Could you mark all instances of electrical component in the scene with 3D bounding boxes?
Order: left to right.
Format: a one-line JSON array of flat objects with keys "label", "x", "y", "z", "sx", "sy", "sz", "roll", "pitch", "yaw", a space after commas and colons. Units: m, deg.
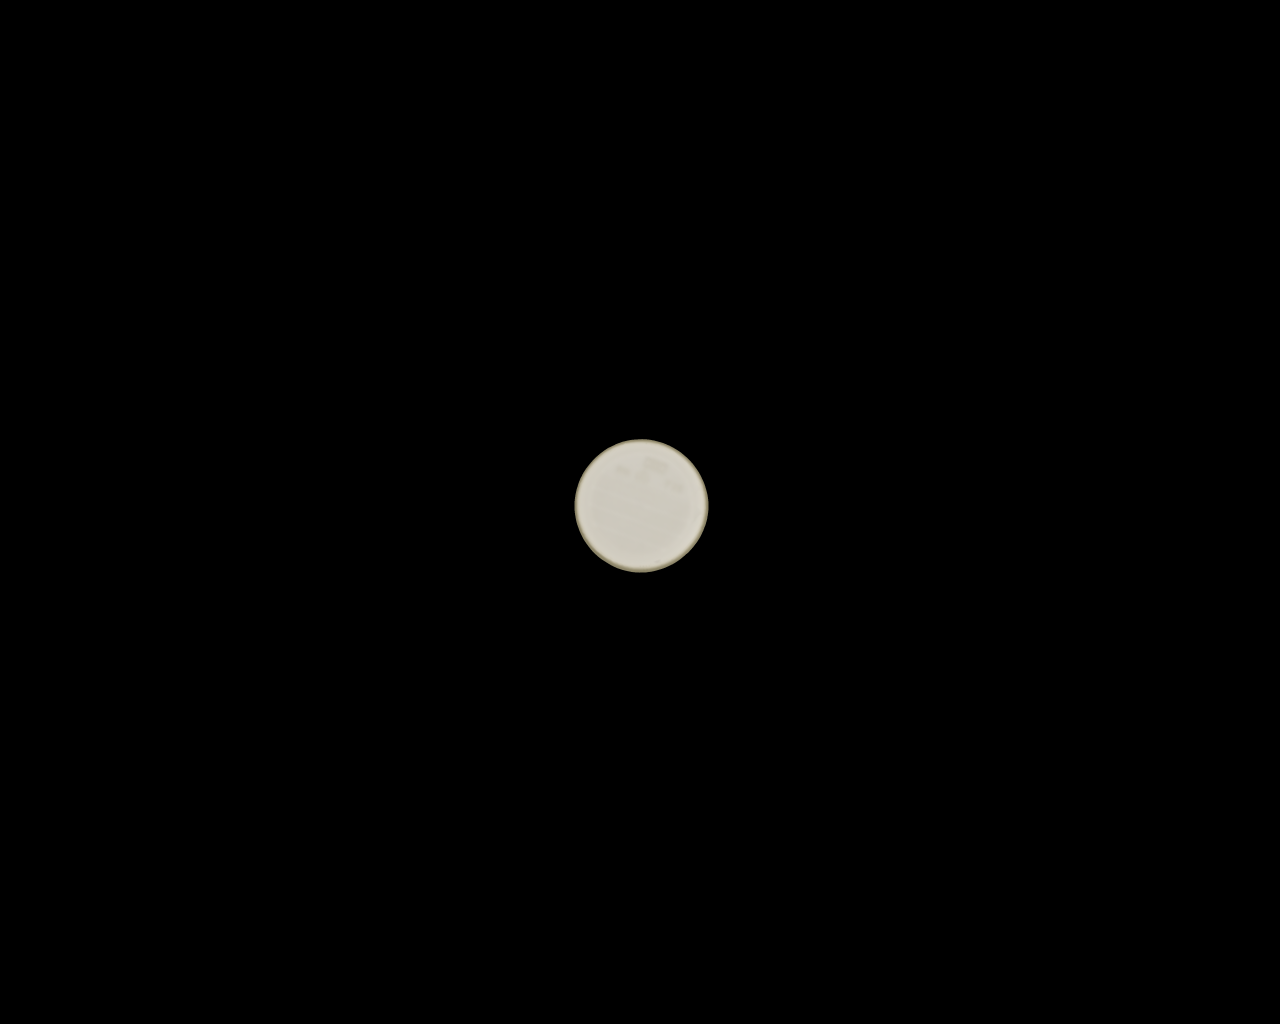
[{"label": "electrical component", "x": 0.001, "y": -0.003, "z": 0.650, "sx": 0.080, "sy": 0.080, "sz": 0.051, "roll": 0, "pitch": -4, "yaw": 0}]
